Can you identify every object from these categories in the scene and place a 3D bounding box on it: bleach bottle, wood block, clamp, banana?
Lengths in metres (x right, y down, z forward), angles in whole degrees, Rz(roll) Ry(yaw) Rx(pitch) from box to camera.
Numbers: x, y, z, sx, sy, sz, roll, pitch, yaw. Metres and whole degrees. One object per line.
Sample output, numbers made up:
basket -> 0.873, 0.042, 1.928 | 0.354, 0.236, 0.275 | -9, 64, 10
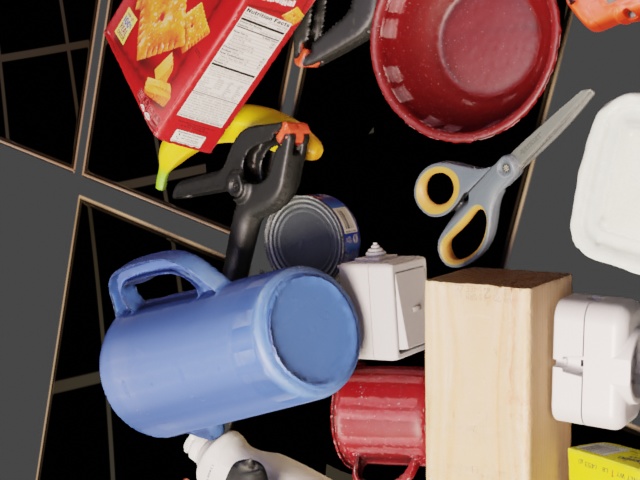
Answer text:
bleach bottle -> -0.028, 0.245, 0.986 | 0.251, 0.067, 0.103 | 30, 113, 30
wood block -> 0.140, 0.130, 0.839 | 0.090, 0.090, 0.206 | 3, 98, 33
clamp -> -0.062, -0.036, 0.951 | 0.172, 0.039, 0.120 | -38, 75, 41
clamp -> 0.028, -0.244, 0.901 | 0.165, 0.036, 0.210 | 48, 119, 21
banana -> -0.084, -0.095, 0.999 | 0.198, 0.037, 0.069 | -8, 107, 36

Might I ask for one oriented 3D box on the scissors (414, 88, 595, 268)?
scissors -> 0.133, -0.064, 0.839 | 0.096, 0.016, 0.202 | 49, 133, 28

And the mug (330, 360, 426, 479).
mug -> 0.063, 0.156, 0.887 | 0.082, 0.117, 0.093 | -4, 137, 29

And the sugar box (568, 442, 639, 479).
sugar box -> 0.233, 0.247, 0.799 | 0.093, 0.048, 0.176 | 4, 96, 63

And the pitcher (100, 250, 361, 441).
pitcher -> -0.085, 0.087, 0.923 | 0.243, 0.149, 0.145 | -20, 59, 49

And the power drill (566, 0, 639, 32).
power drill -> 0.244, -0.103, 0.762 | 0.185, 0.057, 0.187 | -22, 85, 33

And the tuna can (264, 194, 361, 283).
tuna can -> -0.006, 0.001, 0.957 | 0.086, 0.033, 0.086 | 5, 99, 34

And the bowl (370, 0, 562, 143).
bowl -> 0.121, -0.158, 0.837 | 0.162, 0.055, 0.162 | 5, 98, 34

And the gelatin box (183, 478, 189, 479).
gelatin box -> -0.121, 0.295, 1.074 | 0.073, 0.030, 0.089 | 17, 105, 30

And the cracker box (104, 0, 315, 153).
cracker box -> -0.097, -0.211, 0.941 | 0.214, 0.071, 0.164 | -52, 48, 28
